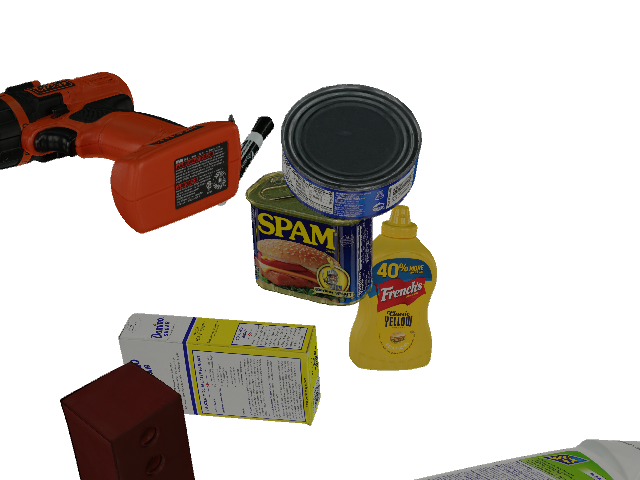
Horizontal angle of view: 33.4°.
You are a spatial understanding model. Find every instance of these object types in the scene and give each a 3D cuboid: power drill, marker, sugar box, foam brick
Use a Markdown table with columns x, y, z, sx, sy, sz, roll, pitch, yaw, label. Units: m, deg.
| x | y | z | sx | sy | sz | roll | pitch | yaw | label |
| --- | --- | --- | --- | --- | --- | --- | --- | --- | --- |
| -0.162 | -0.063 | 0.729 | 0.188 | 0.057 | 0.184 | 23 | 34 | 34 | power drill |
| -0.078 | -0.083 | 1.078 | 0.020 | 0.121 | 0.020 | 18 | -37 | 14 | marker |
| -0.091 | 0.118 | 0.986 | 0.176 | 0.093 | 0.048 | 5 | 36 | 12 | sugar box |
| -0.113 | 0.122 | 0.634 | 0.052 | 0.078 | 0.051 | -30 | 40 | -35 | foam brick |

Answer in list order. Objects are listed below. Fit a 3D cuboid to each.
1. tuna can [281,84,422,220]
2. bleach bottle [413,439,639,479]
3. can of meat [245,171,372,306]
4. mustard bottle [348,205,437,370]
| x | y | z | sx | sy | sz | roll | pitch | yaw | label |
| --- | --- | --- | --- | --- | --- | --- | --- | --- | --- |
| 0.018 | -0.054 | 0.659 | 0.086 | 0.086 | 0.034 | 0 | -36 | -2 | tuna can |
| 0.132 | 0.164 | 0.618 | 0.250 | 0.068 | 0.103 | -7 | 19 | -28 | bleach bottle |
| -0.007 | 0.000 | 0.857 | 0.102 | 0.084 | 0.057 | 13 | 34 | 23 | can of meat |
| 0.087 | 0.054 | 1.242 | 0.096 | 0.192 | 0.058 | 0 | 14 | -11 | mustard bottle |
